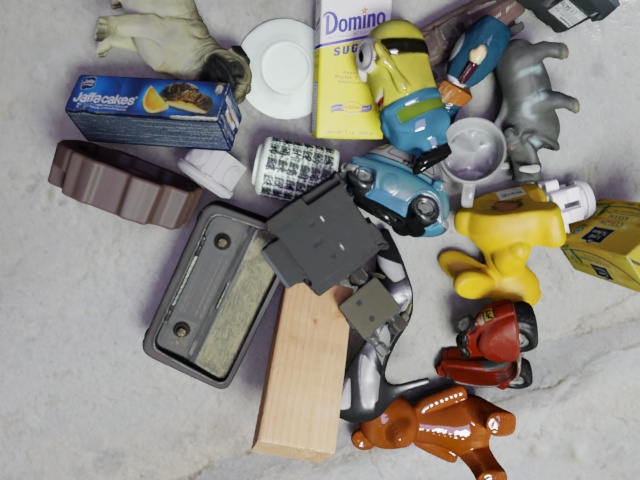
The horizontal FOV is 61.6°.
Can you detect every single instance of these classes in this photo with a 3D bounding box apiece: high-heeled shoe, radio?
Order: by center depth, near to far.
[{"bbox_3d":[-0.134,0.067,0.720,0.131,0.073,0.229,25,94,-8],"label":"radio"},{"bbox_3d":[0.060,0.115,0.734,0.145,0.086,0.248,-12,77,3],"label":"high-heeled shoe"}]

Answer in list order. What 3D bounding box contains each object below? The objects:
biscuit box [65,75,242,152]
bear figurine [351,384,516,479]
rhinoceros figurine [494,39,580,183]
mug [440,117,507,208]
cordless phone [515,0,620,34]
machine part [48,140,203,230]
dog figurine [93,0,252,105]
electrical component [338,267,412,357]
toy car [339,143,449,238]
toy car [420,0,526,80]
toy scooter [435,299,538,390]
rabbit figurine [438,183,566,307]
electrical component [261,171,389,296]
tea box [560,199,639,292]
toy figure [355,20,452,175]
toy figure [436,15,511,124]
[{"bbox_3d":[-0.203,-0.155,0.656,0.203,0.062,0.059,6,63,11],"label":"biscuit box"},{"bbox_3d":[0.149,0.262,0.746,0.196,0.132,0.120,7,98,-12],"label":"bear figurine"},{"bbox_3d":[0.277,-0.170,0.716,0.112,0.073,0.190,-18,109,-13],"label":"rhinoceros figurine"},{"bbox_3d":[0.201,-0.096,0.705,0.081,0.107,0.109,-1,89,17],"label":"mug"},{"bbox_3d":[0.328,-0.384,0.699,0.146,0.089,0.184,24,75,-23],"label":"cordless phone"},{"bbox_3d":[-0.231,-0.066,0.648,0.179,0.179,0.056,22,97,-8],"label":"machine part"},{"bbox_3d":[-0.165,-0.271,0.672,0.190,0.121,0.172,15,100,-21],"label":"dog figurine"},{"bbox_3d":[0.069,0.084,0.673,0.102,0.045,0.078,44,86,9],"label":"electrical component"},{"bbox_3d":[0.105,-0.074,0.714,0.162,0.109,0.103,30,77,-1],"label":"toy car"},{"bbox_3d":[0.182,-0.277,0.715,0.202,0.053,0.089,-28,96,0],"label":"toy car"},{"bbox_3d":[0.227,0.153,0.749,0.135,0.075,0.183,-5,133,12],"label":"toy scooter"},{"bbox_3d":[0.252,0.029,0.734,0.162,0.122,0.173,-19,118,0],"label":"rabbit figurine"},{"bbox_3d":[-0.001,-0.002,0.653,0.134,0.058,0.115,-36,96,4],"label":"electrical component"},{"bbox_3d":[0.404,0.003,0.711,0.098,0.170,0.068,-37,101,-1],"label":"tea box"},{"bbox_3d":[0.106,-0.173,0.647,0.089,0.082,0.180,-24,87,-28],"label":"toy figure"},{"bbox_3d":[0.180,-0.205,0.684,0.058,0.064,0.154,43,109,31],"label":"toy figure"}]
